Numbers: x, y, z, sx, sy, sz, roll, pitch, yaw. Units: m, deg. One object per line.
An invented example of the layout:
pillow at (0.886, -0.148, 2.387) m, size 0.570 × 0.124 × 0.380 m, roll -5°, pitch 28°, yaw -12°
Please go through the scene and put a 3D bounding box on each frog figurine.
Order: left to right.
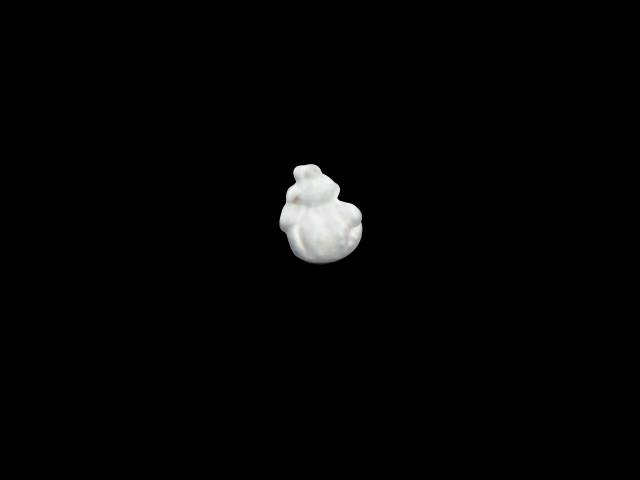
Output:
frog figurine at (0.003, -0.043, 0.850) m, size 0.137 × 0.155 × 0.126 m, roll 5°, pitch 42°, yaw 6°
